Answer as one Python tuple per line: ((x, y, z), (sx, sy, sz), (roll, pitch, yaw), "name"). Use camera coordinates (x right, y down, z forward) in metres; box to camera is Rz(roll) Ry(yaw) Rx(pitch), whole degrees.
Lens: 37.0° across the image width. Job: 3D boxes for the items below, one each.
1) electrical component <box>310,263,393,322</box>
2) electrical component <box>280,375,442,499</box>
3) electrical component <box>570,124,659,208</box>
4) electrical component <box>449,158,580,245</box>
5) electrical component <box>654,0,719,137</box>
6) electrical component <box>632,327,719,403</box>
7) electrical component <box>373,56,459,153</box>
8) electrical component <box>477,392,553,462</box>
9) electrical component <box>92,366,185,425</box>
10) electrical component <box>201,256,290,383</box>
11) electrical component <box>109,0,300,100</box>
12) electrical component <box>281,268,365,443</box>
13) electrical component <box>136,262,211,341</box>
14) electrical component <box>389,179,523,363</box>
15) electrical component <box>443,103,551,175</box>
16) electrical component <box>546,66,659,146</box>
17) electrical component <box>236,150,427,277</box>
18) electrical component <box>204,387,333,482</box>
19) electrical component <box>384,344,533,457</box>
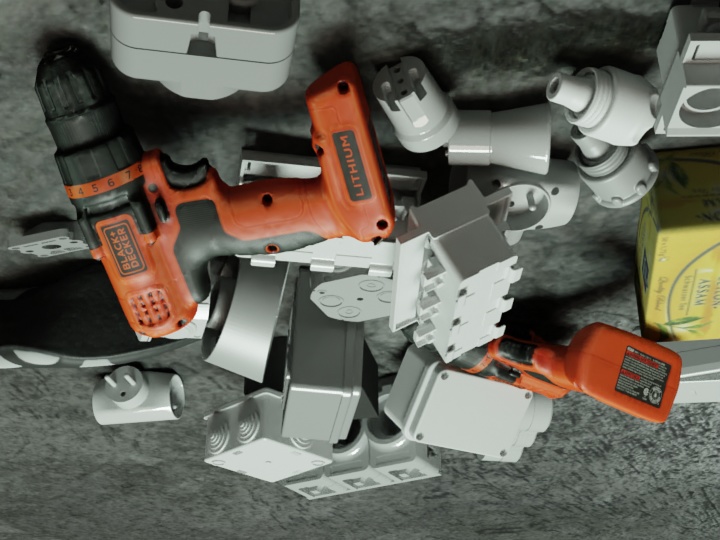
((0.000, 0.000, 0.804), (0.080, 0.051, 0.080), (0, 150, 0), "electrical component")
((-0.002, 0.163, 1.053), (0.150, 0.089, 0.062), (-16, 147, 26), "electrical component")
((0.157, -0.073, 0.685), (0.048, 0.048, 0.062), (-22, 136, 33), "electrical component")
((0.098, -0.043, 0.726), (0.077, 0.044, 0.079), (6, 135, -11), "electrical component")
((0.231, -0.112, 0.594), (0.121, 0.063, 0.078), (0, 150, 0), "electrical component")
((0.282, 0.084, 0.945), (0.096, 0.061, 0.061), (-12, 148, 21), "electrical component")
((0.033, -0.099, 0.641), (0.040, 0.040, 0.046), (-14, 143, 23), "electrical component")
((0.134, 0.147, 1.065), (0.074, 0.052, 0.138), (5, 150, -9), "electrical component")
((-0.215, 0.115, 1.014), (0.077, 0.043, 0.079), (-5, 150, 10), "electrical component")
((-0.082, 0.032, 0.817), (0.064, 0.099, 0.099), (17, 147, -17), "electrical component")
((-0.082, -0.130, 0.569), (0.095, 0.053, 0.059), (5, 150, -9), "electrical component")
((-0.031, 0.070, 0.871), (0.056, 0.108, 0.108), (6, 150, -5), "electrical component")
((-0.141, 0.013, 0.799), (0.051, 0.080, 0.080), (3, 151, -16), "electrical component")
((0.063, 0.006, 0.697), (0.079, 0.063, 0.121), (-25, 154, -14), "electrical component")
((0.085, -0.082, 0.671), (0.065, 0.044, 0.044), (2, 151, 6), "electrical component")
((0.141, -0.100, 0.636), (0.062, 0.043, 0.043), (14, 148, -21), "electrical component")
((-0.022, -0.037, 0.725), (0.121, 0.063, 0.078), (5, 150, -9), "electrical component")
((-0.081, 0.151, 0.965), (0.100, 0.048, 0.100), (-26, 142, 37), "electrical component")
((0.090, 0.119, 0.970), (0.113, 0.078, 0.057), (16, -169, -29), "electrical component")
